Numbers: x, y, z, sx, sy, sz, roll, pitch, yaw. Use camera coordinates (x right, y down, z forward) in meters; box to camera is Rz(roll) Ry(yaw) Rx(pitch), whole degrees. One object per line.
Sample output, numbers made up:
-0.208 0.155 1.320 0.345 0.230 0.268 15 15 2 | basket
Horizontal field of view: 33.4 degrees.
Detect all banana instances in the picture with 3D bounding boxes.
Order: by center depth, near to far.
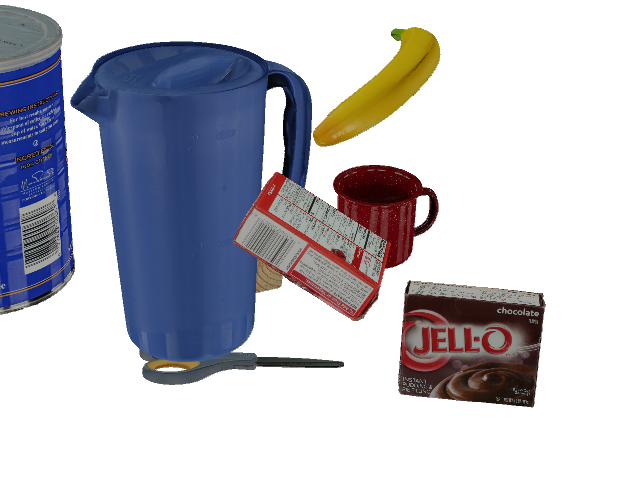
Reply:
0.062 -0.142 0.954 0.070 0.037 0.197 -17 26 40 | banana

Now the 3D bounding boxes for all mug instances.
0.070 -0.025 1.129 0.117 0.081 0.093 -10 32 -19 | mug

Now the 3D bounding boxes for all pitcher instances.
-0.097 -0.031 0.856 0.149 0.243 0.144 10 29 17 | pitcher

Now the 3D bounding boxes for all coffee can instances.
-0.187 -0.045 0.572 0.103 0.140 0.103 3 28 -2 | coffee can

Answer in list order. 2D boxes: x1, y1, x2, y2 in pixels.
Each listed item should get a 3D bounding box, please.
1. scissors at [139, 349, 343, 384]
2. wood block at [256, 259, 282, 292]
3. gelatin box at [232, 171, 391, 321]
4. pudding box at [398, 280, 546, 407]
-0.084 0.123 1.033 0.202 0.016 0.096 7 17 10 | scissors
-0.133 -0.013 1.288 0.090 0.090 0.206 -12 26 -29 | wood block
-0.003 0.002 0.642 0.089 0.030 0.073 33 21 -5 | gelatin box
0.122 0.083 0.870 0.113 0.090 0.039 4 21 6 | pudding box
